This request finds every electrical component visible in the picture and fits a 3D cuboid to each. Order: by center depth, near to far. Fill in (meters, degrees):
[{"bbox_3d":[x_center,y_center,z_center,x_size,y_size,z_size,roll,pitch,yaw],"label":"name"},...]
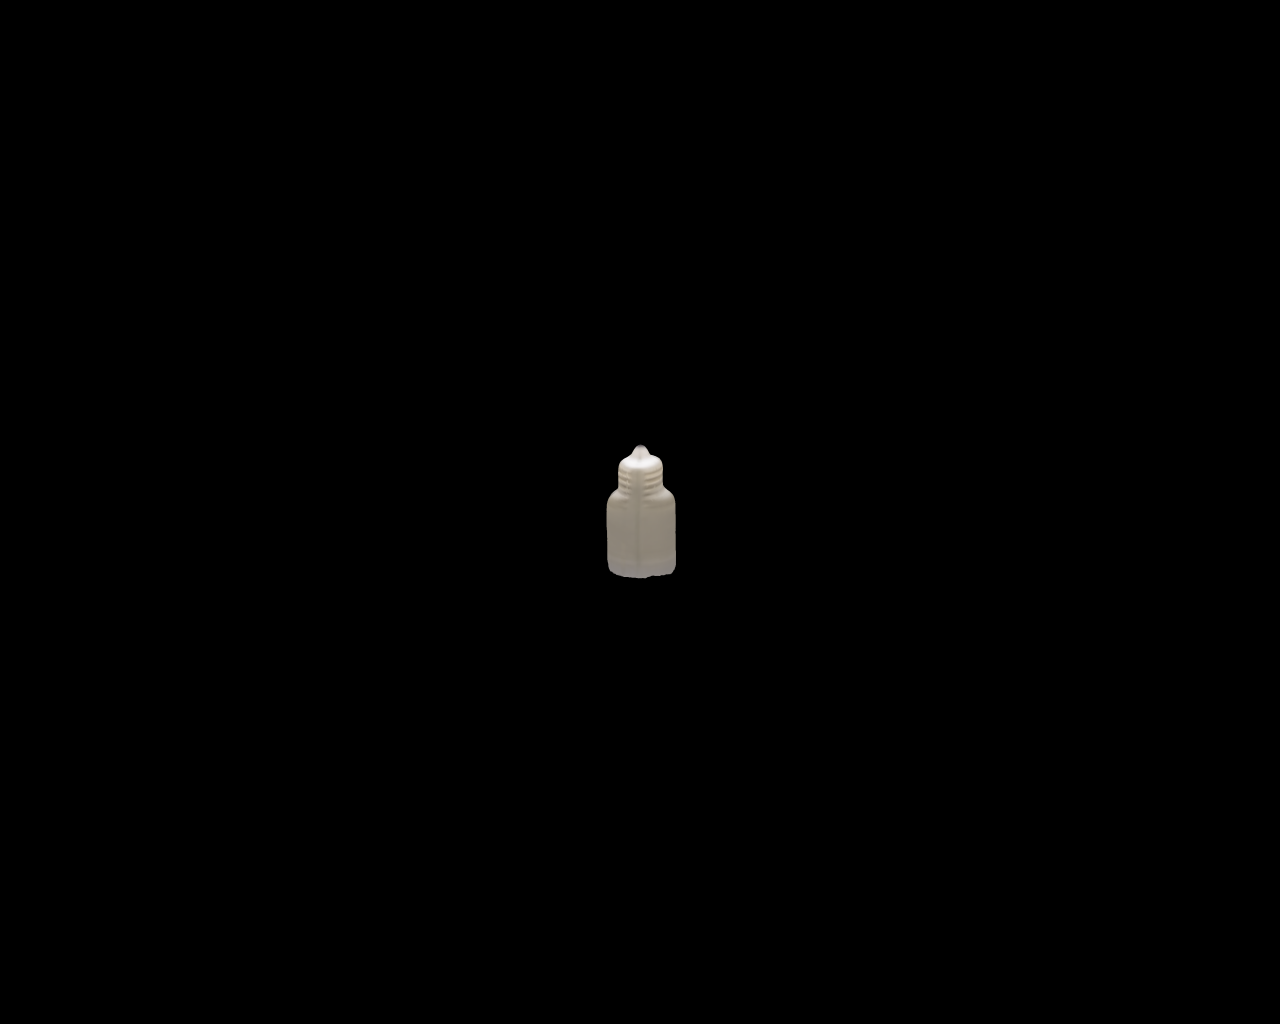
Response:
[{"bbox_3d":[0.001,-0.003,0.650,0.043,0.080,0.043,0,15,0],"label":"electrical component"}]
